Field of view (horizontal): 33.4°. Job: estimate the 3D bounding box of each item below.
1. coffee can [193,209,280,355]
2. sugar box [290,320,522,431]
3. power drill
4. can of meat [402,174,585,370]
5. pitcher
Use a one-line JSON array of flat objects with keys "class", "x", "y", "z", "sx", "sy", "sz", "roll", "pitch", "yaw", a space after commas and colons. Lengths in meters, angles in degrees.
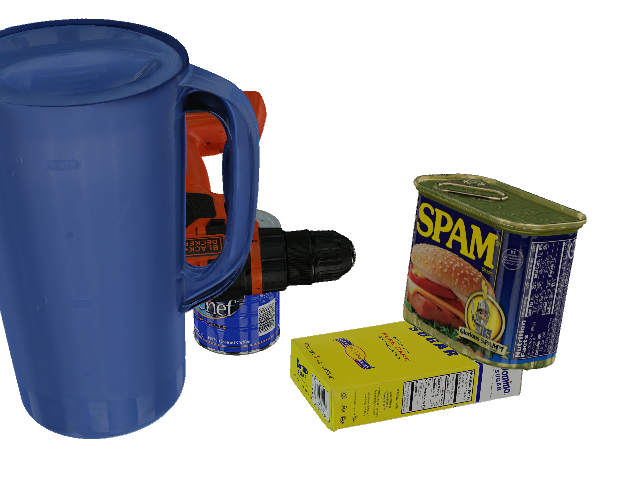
[{"class": "coffee can", "x": -0.097, "y": 0.045, "z": 1.224, "sx": 0.103, "sy": 0.140, "sz": 0.103, "roll": 1, "pitch": 26, "yaw": -1}, {"class": "sugar box", "x": 0.072, "y": 0.106, "z": 0.900, "sx": 0.176, "sy": 0.048, "sz": 0.093, "roll": -10, "pitch": 27, "yaw": -20}, {"class": "power drill", "x": -0.073, "y": -0.037, "z": 0.857, "sx": 0.184, "sy": 0.187, "sz": 0.057, "roll": -3, "pitch": -38, "yaw": -7}, {"class": "can of meat", "x": 0.092, "y": 0.016, "z": 0.593, "sx": 0.057, "sy": 0.084, "sz": 0.102, "roll": -5, "pitch": 20, "yaw": -31}, {"class": "pitcher", "x": -0.130, "y": -0.002, "z": 0.646, "sx": 0.144, "sy": 0.243, "sz": 0.149, "roll": -23, "pitch": 38, "yaw": -34}]
